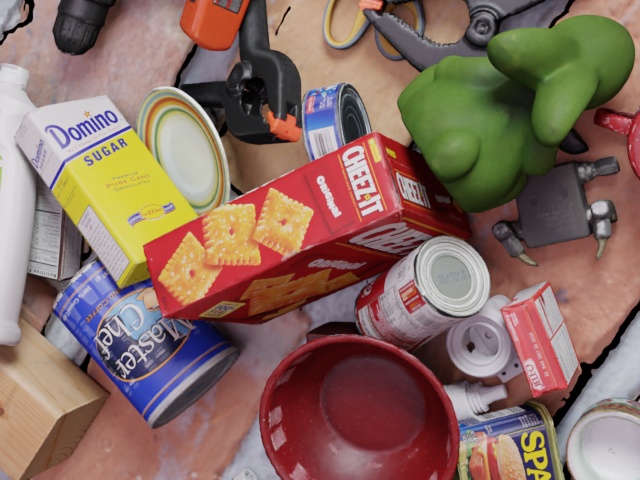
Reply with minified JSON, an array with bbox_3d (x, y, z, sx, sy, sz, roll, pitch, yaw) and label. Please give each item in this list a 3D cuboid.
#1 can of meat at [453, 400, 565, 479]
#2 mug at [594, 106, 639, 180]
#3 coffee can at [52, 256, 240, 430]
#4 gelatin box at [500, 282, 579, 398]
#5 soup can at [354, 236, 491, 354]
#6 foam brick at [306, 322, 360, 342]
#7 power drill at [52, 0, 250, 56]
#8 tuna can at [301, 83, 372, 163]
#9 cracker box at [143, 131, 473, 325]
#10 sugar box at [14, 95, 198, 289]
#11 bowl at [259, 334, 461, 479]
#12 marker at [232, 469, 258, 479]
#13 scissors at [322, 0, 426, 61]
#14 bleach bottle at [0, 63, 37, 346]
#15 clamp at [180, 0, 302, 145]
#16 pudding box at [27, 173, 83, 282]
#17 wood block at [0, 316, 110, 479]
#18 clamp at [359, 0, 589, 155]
[{"bbox_3d":[0.146,0.189,0.860,0.084,0.057,0.102,-12,93,-11],"label":"can of meat"},{"bbox_3d":[0.260,-0.076,0.786,0.117,0.081,0.093,23,105,17],"label":"mug"},{"bbox_3d":[-0.156,0.084,0.959,0.140,0.102,0.103,47,110,10],"label":"coffee can"},{"bbox_3d":[0.173,0.077,0.837,0.030,0.089,0.073,-21,89,22],"label":"gelatin box"},{"bbox_3d":[0.079,0.046,0.837,0.068,0.068,0.102,57,147,6],"label":"soup can"},{"bbox_3d":[0.034,0.101,0.915,0.078,0.051,0.053,0,98,21],"label":"foam brick"},{"bbox_3d":[-0.145,-0.225,0.914,0.188,0.057,0.184,28,103,31],"label":"power drill"},{"bbox_3d":[0.016,-0.086,0.879,0.034,0.086,0.086,-10,93,20],"label":"tuna can"},{"bbox_3d":[-0.006,0.001,0.852,0.214,0.164,0.072,-24,74,22],"label":"cracker box"},{"bbox_3d":[-0.183,-0.047,0.944,0.176,0.093,0.048,53,131,13],"label":"sugar box"},{"bbox_3d":[0.035,0.142,0.848,0.162,0.055,0.162,5,107,16],"label":"bowl"},{"bbox_3d":[-0.106,0.257,1.008,0.121,0.020,0.020,-43,81,21],"label":"marker"},{"bbox_3d":[0.075,-0.235,0.873,0.096,0.016,0.202,38,108,11],"label":"scissors"},{"bbox_3d":[-0.299,-0.036,0.970,0.102,0.068,0.251,10,82,10],"label":"bleach bottle"},{"bbox_3d":[-0.055,-0.141,0.889,0.172,0.039,0.120,42,113,47],"label":"clamp"},{"bbox_3d":[-0.273,-0.022,1.026,0.090,0.039,0.113,10,102,20],"label":"pudding box"},{"bbox_3d":[-0.322,0.127,1.037,0.206,0.090,0.091,38,108,13],"label":"wood block"},{"bbox_3d":[0.134,-0.157,0.843,0.210,0.036,0.164,7,100,13],"label":"clamp"}]
